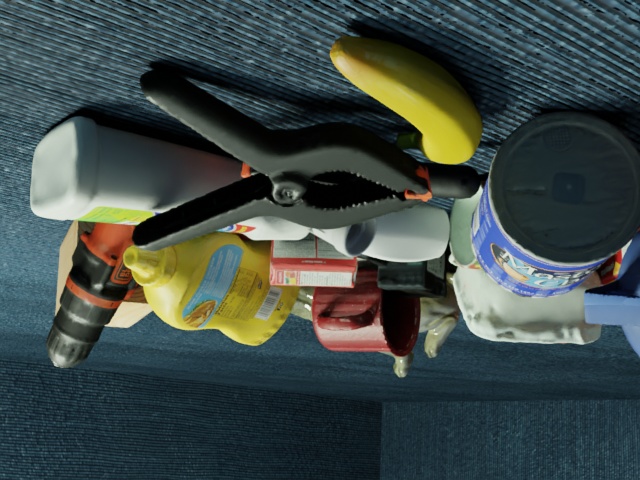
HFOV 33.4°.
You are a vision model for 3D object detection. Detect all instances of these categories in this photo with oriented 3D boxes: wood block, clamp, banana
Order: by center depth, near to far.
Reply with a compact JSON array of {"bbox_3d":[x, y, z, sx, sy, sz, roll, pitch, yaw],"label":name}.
[{"bbox_3d":[0.062,-0.078,0.657,0.070,0.037,0.197,-1,167,15],"label":"banana"},{"bbox_3d":[-0.027,-0.050,0.716,0.210,0.036,0.165,-1,142,-4],"label":"clamp"},{"bbox_3d":[0.030,-0.049,0.795,0.171,0.039,0.120,6,170,-28],"label":"clamp"},{"bbox_3d":[-0.224,0.035,1.126,0.090,0.091,0.206,6,167,-18],"label":"wood block"}]

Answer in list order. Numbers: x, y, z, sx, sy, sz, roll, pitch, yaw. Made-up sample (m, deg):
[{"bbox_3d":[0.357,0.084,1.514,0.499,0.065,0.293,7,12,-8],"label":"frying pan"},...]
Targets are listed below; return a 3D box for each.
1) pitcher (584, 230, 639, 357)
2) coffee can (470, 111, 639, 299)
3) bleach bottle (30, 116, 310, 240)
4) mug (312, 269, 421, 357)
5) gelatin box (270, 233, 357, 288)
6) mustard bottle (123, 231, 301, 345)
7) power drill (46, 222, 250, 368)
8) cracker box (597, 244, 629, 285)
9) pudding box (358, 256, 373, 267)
[{"bbox_3d":[0.284,0.037,0.655,0.145,0.149,0.243,42,172,-6],"label":"pitcher"},{"bbox_3d":[0.163,-0.020,0.750,0.103,0.103,0.140,2,168,3],"label":"coffee can"},{"bbox_3d":[-0.090,-0.037,0.835,0.250,0.068,0.103,8,168,-33],"label":"bleach bottle"},{"bbox_3d":[0.039,0.072,1.050,0.082,0.093,0.117,-3,-171,29],"label":"mug"},{"bbox_3d":[-0.006,0.001,0.930,0.073,0.089,0.030,2,133,-3],"label":"gelatin box"},{"bbox_3d":[-0.097,0.033,0.925,0.058,0.096,0.191,34,-172,36],"label":"mustard bottle"},{"bbox_3d":[-0.147,0.037,0.971,0.057,0.184,0.187,39,-162,32],"label":"power drill"},{"bbox_3d":[0.356,0.000,0.874,0.213,0.072,0.164,3,169,-5],"label":"cracker box"},{"bbox_3d":[-0.006,0.005,1.061,0.113,0.039,0.090,9,164,-37],"label":"pudding box"}]
